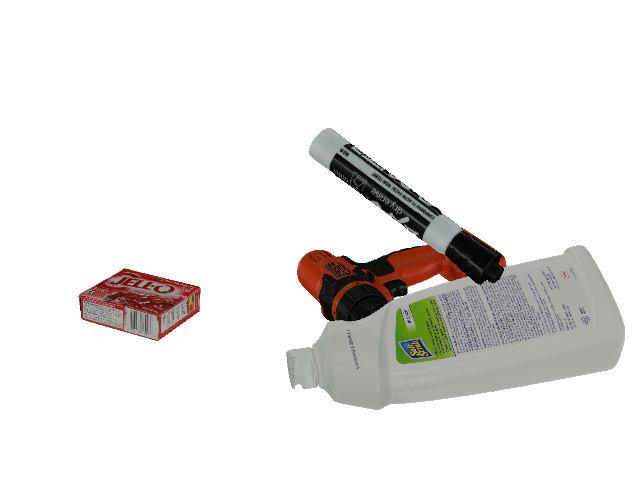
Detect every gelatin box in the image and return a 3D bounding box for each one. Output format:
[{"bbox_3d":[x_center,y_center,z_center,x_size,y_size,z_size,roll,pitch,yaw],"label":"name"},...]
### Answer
[{"bbox_3d":[-0.168,0.058,0.999,0.089,0.030,0.073,13,23,23],"label":"gelatin box"}]

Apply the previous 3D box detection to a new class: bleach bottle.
[{"bbox_3d":[0.098,0.072,0.823,0.250,0.102,0.068,-9,-43,-7],"label":"bleach bottle"}]

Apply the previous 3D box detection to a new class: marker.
[{"bbox_3d":[0.044,-0.017,0.545,0.121,0.020,0.020,39,16,22],"label":"marker"}]

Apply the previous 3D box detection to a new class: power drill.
[{"bbox_3d":[0.091,0.045,1.074,0.187,0.057,0.185,-11,28,-23],"label":"power drill"}]
